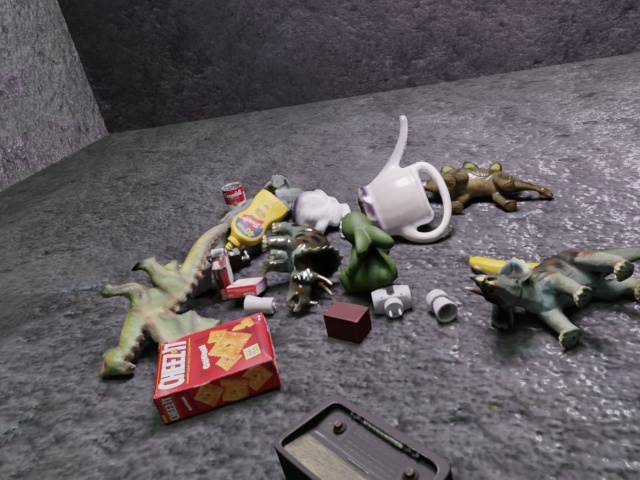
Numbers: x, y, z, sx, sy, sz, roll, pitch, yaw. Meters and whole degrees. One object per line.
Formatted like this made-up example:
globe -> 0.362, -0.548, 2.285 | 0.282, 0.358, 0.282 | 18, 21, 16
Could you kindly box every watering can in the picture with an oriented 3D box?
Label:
watering can -> 0.200, -0.141, 1.337 | 0.223, 0.353, 0.103 | -23, -20, 9

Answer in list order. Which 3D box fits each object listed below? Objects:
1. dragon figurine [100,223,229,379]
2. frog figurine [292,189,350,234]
dragon figurine -> -0.308, 0.138, 1.121 | 0.415, 0.119, 0.246 | -37, 64, -20
frog figurine -> 0.004, -0.072, 1.438 | 0.159, 0.120, 0.140 | 1, 60, 9
